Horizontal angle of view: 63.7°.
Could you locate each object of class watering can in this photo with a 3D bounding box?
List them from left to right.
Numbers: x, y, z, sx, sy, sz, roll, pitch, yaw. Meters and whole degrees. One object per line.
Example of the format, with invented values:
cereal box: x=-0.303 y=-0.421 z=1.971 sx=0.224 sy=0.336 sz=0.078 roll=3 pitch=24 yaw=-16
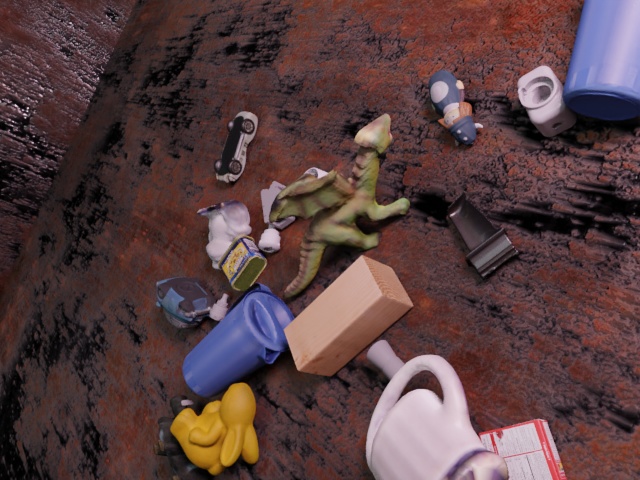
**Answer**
watering can: x=0.123 y=0.335 z=0.701 sx=0.227 sy=0.103 sz=0.345 roll=35 pitch=106 yaw=60

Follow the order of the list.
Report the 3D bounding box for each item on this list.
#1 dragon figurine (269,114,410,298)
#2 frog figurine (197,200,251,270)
dragon figurine: x=0.003 y=-0.046 z=0.912 sx=0.406 sy=0.240 sz=0.124 roll=-48 pitch=50 yaw=14
frog figurine: x=-0.218 y=-0.012 z=1.230 sx=0.136 sy=0.124 sz=0.159 roll=-13 pitch=98 yaw=36
